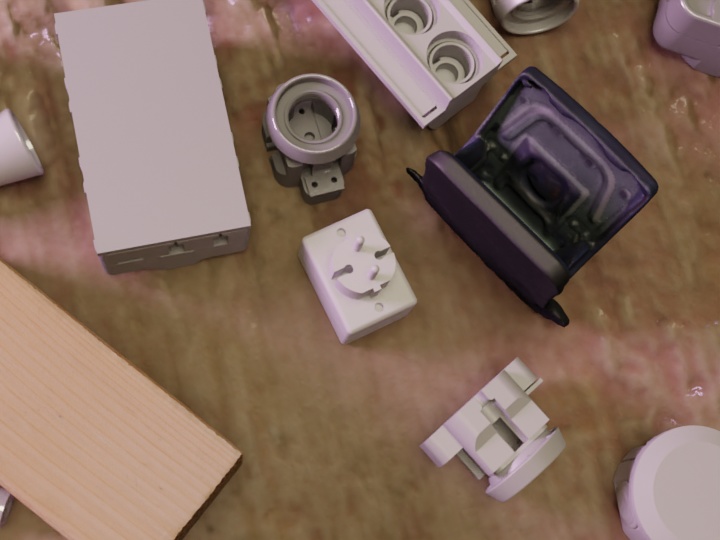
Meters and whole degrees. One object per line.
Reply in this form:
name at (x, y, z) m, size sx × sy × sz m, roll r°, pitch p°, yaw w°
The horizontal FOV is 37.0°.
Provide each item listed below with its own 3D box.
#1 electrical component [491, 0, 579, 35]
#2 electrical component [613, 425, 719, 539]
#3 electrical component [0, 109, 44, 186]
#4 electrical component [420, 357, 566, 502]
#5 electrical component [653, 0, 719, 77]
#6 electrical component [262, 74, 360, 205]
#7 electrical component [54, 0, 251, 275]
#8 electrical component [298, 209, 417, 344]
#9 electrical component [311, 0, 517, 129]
electrical component at (0.114, -0.194, 0.716) m, size 0.078 × 0.058 × 0.057 m, roll -8°, pitch 74°, yaw -9°
electrical component at (0.195, 0.136, 0.645) m, size 0.080 × 0.051 × 0.080 m, roll 2°, pitch 76°, yaw -7°
electrical component at (-0.230, -0.063, 0.646) m, size 0.065 × 0.044 × 0.044 m, roll -28°, pitch 81°, yaw -8°
electrical component at (0.084, 0.099, 0.638) m, size 0.078 × 0.058 × 0.057 m, roll -40°, pitch 81°, yaw -15°
electrical component at (0.251, -0.168, 0.725) m, size 0.095 × 0.059 × 0.053 m, roll 18°, pitch 74°, yaw -3°
electrical component at (-0.030, -0.087, 0.669) m, size 0.058 × 0.057 × 0.078 m, roll -15°, pitch 78°, yaw -11°
electrical component at (-0.125, -0.080, 0.653) m, size 0.089 × 0.061 × 0.150 m, roll -11°, pitch 78°, yaw -10°
electrical component at (0.000, 0.000, 0.641) m, size 0.047 × 0.076 × 0.065 m, roll -25°, pitch 80°, yaw -13°
electrical component at (0.029, -0.154, 0.691) m, size 0.079 × 0.063 × 0.121 m, roll -38°, pitch 84°, yaw -14°
